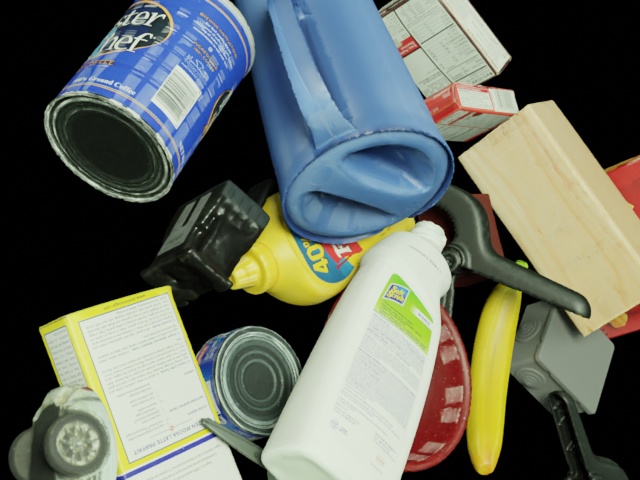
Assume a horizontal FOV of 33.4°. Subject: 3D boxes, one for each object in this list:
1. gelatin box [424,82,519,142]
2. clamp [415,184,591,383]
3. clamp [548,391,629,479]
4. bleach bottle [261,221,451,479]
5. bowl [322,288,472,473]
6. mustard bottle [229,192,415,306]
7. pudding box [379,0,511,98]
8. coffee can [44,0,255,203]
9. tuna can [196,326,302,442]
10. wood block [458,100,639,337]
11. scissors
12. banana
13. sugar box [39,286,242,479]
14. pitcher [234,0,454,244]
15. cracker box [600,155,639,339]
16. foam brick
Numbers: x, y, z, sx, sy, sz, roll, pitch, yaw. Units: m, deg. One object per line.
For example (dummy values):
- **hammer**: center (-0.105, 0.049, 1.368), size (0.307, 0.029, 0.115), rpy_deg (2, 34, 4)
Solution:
- **gelatin box**: center (0.135, -0.123, 1.031), size (0.089, 0.073, 0.030), rpy_deg (0, 72, -40)
- **clamp**: center (0.112, 0.030, 0.941), size (0.210, 0.165, 0.036), rpy_deg (55, 13, 18)
- **clamp**: center (0.238, 0.237, 1.001), size (0.120, 0.039, 0.171), rpy_deg (-48, 111, -16)
- **bleach bottle**: center (0.049, 0.086, 0.808), size (0.102, 0.068, 0.250), rpy_deg (44, 50, -18)
- **bowl**: center (0.050, 0.112, 0.878), size (0.161, 0.055, 0.162), rpy_deg (15, 65, -35)
- **mustard bottle**: center (-0.005, 0.001, 0.873), size (0.191, 0.058, 0.096), rpy_deg (-24, 86, -43)
- **pudding box**: center (0.115, -0.192, 1.028), size (0.113, 0.090, 0.039), rpy_deg (48, 50, -15)
- **coffee can**: center (-0.122, -0.112, 0.787), size (0.102, 0.103, 0.140), rpy_deg (43, 51, -20)
- **tuna can**: center (-0.054, 0.109, 0.807), size (0.086, 0.034, 0.086), rpy_deg (16, 64, -36)
- **wood block**: center (0.236, -0.024, 1.021), size (0.206, 0.090, 0.090), rpy_deg (56, 27, 7)
- **scissors**: center (-0.004, 0.170, 0.798), size (0.201, 0.016, 0.096), rpy_deg (48, 37, -16)
- **banana**: center (0.154, 0.118, 0.963), size (0.037, 0.069, 0.197), rpy_deg (9, 69, 8)
- **sugar box**: center (-0.119, 0.127, 0.738), size (0.093, 0.048, 0.176), rpy_deg (-17, 88, -45)
- **pitcher**: center (0.004, -0.132, 0.844), size (0.144, 0.149, 0.243), rpy_deg (0, 53, -26)
- **cracker box**: center (0.342, -0.006, 1.062), size (0.072, 0.214, 0.164), rpy_deg (-28, 93, -53)
- **foam brick**: center (0.132, 0.001, 0.995), size (0.052, 0.051, 0.078), rpy_deg (-2, 75, -40)
